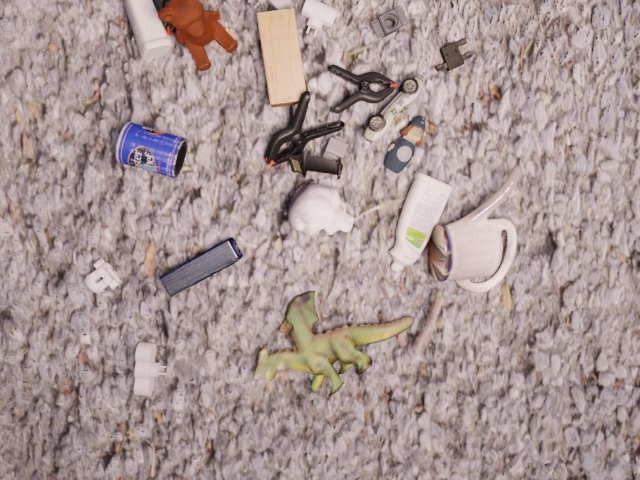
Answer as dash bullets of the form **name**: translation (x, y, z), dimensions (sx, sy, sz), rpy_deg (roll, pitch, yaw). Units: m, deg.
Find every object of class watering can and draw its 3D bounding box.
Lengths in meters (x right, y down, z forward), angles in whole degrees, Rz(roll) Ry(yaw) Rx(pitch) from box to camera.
- **watering can**: translation (0.377, -0.014, 1.255), dimensions (0.225, 0.106, 0.341), rpy_deg (-6, 118, -9)

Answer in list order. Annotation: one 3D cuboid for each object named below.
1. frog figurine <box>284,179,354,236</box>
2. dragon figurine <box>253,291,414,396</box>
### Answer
- **frog figurine**: translation (0.004, -0.063, 1.257), dimensions (0.160, 0.121, 0.139), rpy_deg (36, 77, 6)
- **dragon figurine**: translation (0.013, 0.241, 1.311), dimensions (0.411, 0.122, 0.243), rpy_deg (-38, 89, -5)
